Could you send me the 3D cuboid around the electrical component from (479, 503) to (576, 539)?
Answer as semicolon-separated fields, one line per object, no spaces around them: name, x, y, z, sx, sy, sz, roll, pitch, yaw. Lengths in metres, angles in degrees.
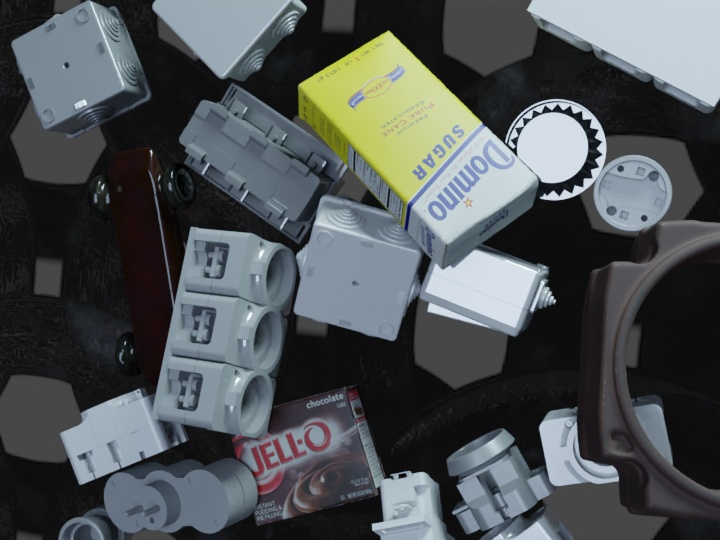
electrical component;0.120;0.226;0.830;0.089;0.050;0.055;-40;82;13

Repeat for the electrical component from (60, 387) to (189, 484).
electrical component;-0.202;0.138;0.916;0.089;0.050;0.055;-24;86;15

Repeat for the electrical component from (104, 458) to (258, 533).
electrical component;-0.159;0.188;0.875;0.138;0.074;0.052;-9;91;33

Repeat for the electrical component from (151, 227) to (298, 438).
electrical component;-0.099;0.051;0.844;0.062;0.089;0.150;6;79;24

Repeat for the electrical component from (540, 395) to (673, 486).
electrical component;0.185;0.128;0.805;0.089;0.056;0.050;-11;89;16

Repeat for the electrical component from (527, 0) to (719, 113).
electrical component;0.212;-0.189;0.783;0.150;0.062;0.089;31;100;12

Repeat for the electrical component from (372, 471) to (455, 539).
electrical component;0.041;0.194;0.839;0.042;0.081;0.063;-15;60;15

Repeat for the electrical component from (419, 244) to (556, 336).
electrical component;0.100;0.016;0.821;0.096;0.062;0.061;22;98;14

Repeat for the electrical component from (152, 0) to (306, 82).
electrical component;-0.104;-0.213;0.877;0.099;0.048;0.099;46;103;10

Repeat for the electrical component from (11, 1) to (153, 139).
electrical component;-0.238;-0.171;0.916;0.100;0.048;0.099;-23;85;15

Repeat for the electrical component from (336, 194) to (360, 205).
electrical component;-0.021;-0.029;0.868;0.035;0.035;0.061;42;104;10

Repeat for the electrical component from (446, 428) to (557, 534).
electrical component;0.103;0.159;0.829;0.078;0.058;0.057;-30;87;15

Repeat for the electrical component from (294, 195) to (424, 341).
electrical component;0.000;0.000;0.832;0.100;0.048;0.099;15;120;1

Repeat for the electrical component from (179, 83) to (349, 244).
electrical component;-0.080;-0.087;0.867;0.121;0.063;0.078;35;101;12

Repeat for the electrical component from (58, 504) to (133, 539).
electrical component;-0.226;0.228;0.924;0.045;0.055;0.045;1;92;16

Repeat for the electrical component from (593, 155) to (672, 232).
electrical component;0.203;-0.056;0.798;0.055;0.047;0.055;1;92;16
